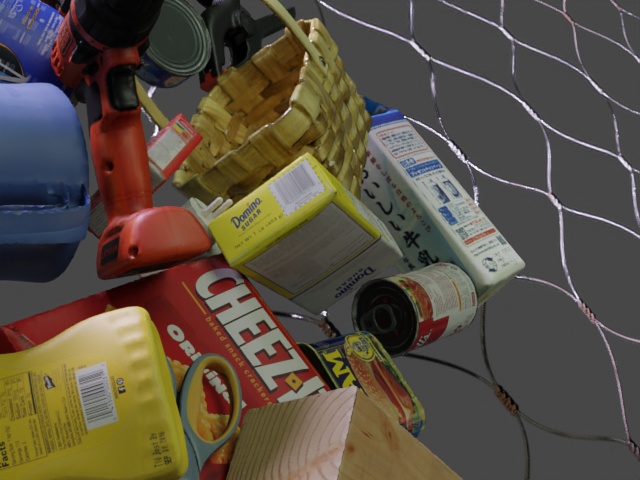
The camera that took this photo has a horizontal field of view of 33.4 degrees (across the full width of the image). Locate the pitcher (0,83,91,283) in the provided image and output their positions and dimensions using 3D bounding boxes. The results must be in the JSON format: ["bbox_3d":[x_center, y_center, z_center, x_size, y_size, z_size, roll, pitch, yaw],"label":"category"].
[{"bbox_3d":[-0.264,-0.033,0.628,0.242,0.149,0.145,-2,64,-41],"label":"pitcher"}]

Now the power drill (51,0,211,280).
[{"bbox_3d":[-0.118,-0.075,0.672,0.057,0.185,0.187,-9,84,-24],"label":"power drill"}]

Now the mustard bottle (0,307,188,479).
[{"bbox_3d":[-0.173,0.105,0.569,0.191,0.058,0.096,-15,70,-5],"label":"mustard bottle"}]

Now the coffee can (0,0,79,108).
[{"bbox_3d":[-0.244,-0.140,0.787,0.140,0.103,0.102,28,38,-19],"label":"coffee can"}]

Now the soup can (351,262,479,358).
[{"bbox_3d":[0.084,0.059,0.928,0.102,0.069,0.068,-12,62,-50],"label":"soup can"}]

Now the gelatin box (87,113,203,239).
[{"bbox_3d":[-0.137,-0.048,0.806,0.030,0.089,0.073,46,33,-11],"label":"gelatin box"}]

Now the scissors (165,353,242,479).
[{"bbox_3d":[-0.093,0.129,0.599,0.096,0.016,0.201,33,36,-13],"label":"scissors"}]

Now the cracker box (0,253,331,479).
[{"bbox_3d":[-0.096,0.107,0.699,0.164,0.072,0.213,53,35,13],"label":"cracker box"}]

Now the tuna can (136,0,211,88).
[{"bbox_3d":[-0.143,-0.182,0.968,0.086,0.034,0.086,20,59,-38],"label":"tuna can"}]

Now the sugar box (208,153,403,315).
[{"bbox_3d":[-0.006,0.001,0.819,0.048,0.093,0.176,59,8,21],"label":"sugar box"}]

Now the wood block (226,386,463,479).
[{"bbox_3d":[0.041,0.189,0.666,0.206,0.091,0.090,44,45,-32],"label":"wood block"}]

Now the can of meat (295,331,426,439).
[{"bbox_3d":[0.022,0.122,0.813,0.083,0.058,0.102,-8,60,-51],"label":"can of meat"}]

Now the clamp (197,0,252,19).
[{"bbox_3d":[-0.161,-0.289,1.081,0.164,0.036,0.210,1,56,-45],"label":"clamp"}]

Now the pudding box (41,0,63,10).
[{"bbox_3d":[-0.246,-0.200,0.858,0.113,0.090,0.039,44,34,1],"label":"pudding box"}]

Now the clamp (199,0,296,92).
[{"bbox_3d":[-0.076,-0.207,1.053,0.120,0.039,0.171,29,57,-33],"label":"clamp"}]
